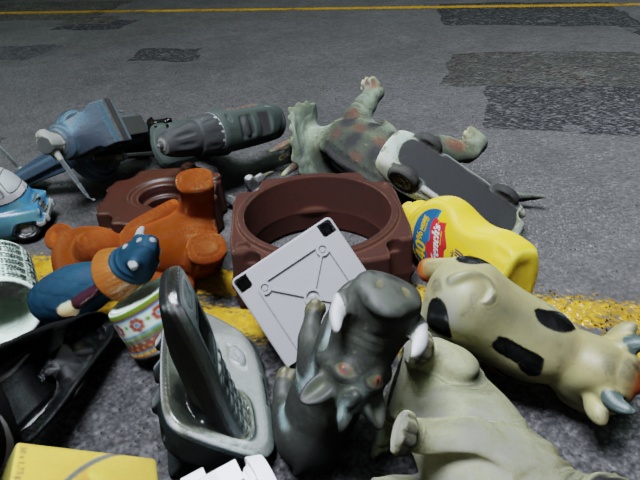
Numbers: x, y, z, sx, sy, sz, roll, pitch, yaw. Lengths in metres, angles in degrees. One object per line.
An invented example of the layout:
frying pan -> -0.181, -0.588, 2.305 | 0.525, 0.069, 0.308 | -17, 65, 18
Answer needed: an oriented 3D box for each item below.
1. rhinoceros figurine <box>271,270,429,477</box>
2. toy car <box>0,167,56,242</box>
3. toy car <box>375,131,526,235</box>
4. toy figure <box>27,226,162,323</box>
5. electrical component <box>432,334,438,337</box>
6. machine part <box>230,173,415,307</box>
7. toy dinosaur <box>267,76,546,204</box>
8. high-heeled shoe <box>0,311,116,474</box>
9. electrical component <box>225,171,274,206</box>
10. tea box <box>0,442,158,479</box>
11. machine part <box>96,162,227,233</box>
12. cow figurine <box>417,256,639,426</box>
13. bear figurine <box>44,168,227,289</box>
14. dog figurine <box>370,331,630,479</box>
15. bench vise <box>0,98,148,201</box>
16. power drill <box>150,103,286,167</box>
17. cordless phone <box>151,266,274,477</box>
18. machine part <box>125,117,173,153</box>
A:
rhinoceros figurine -> 0.012, 0.095, 0.388 | 0.073, 0.190, 0.112 | 23, 33, -2
toy car -> -0.454, -0.048, 0.724 | 0.162, 0.102, 0.109 | -11, 35, -8
toy car -> 0.164, -0.062, 0.670 | 0.202, 0.056, 0.073 | 35, 71, 1
toy figure -> -0.217, 0.037, 0.533 | 0.154, 0.057, 0.064 | -22, 67, 15
electrical component -> 0.116, 0.087, 0.542 | 0.094, 0.021, 0.063 | 19, 40, 28
machine part -> -0.001, -0.002, 0.630 | 0.201, 0.087, 0.202 | -4, 35, -3
toy dinosaur -> 0.096, -0.112, 0.771 | 0.405, 0.131, 0.192 | 31, 61, 31
high-heeled shoe -> -0.211, 0.101, 0.415 | 0.145, 0.086, 0.249 | -35, 9, -29
electrical component -> -0.078, -0.059, 0.758 | 0.078, 0.045, 0.102 | -24, 39, -31
tea box -> -0.144, 0.208, 0.303 | 0.098, 0.068, 0.170 | 21, 20, -32
machine part -> -0.216, -0.045, 0.740 | 0.179, 0.055, 0.179 | -3, 34, 2
cow figurine -> 0.175, 0.080, 0.444 | 0.195, 0.127, 0.085 | 32, 77, -6
bear figurine -> -0.211, 0.003, 0.602 | 0.196, 0.132, 0.120 | -5, 67, -16
dog figurine -> 0.140, 0.153, 0.390 | 0.191, 0.121, 0.172 | 17, 39, 5
bench vise -> -0.374, -0.129, 0.804 | 0.241, 0.128, 0.224 | -21, 22, 19
power drill -> -0.183, -0.161, 0.822 | 0.232, 0.086, 0.207 | -24, 12, -38
cordless phone -> -0.098, 0.081, 0.423 | 0.089, 0.184, 0.147 | -12, 34, -6
machine part -> -0.310, -0.170, 0.928 | 0.139, 0.084, 0.039 | -11, 51, 8
